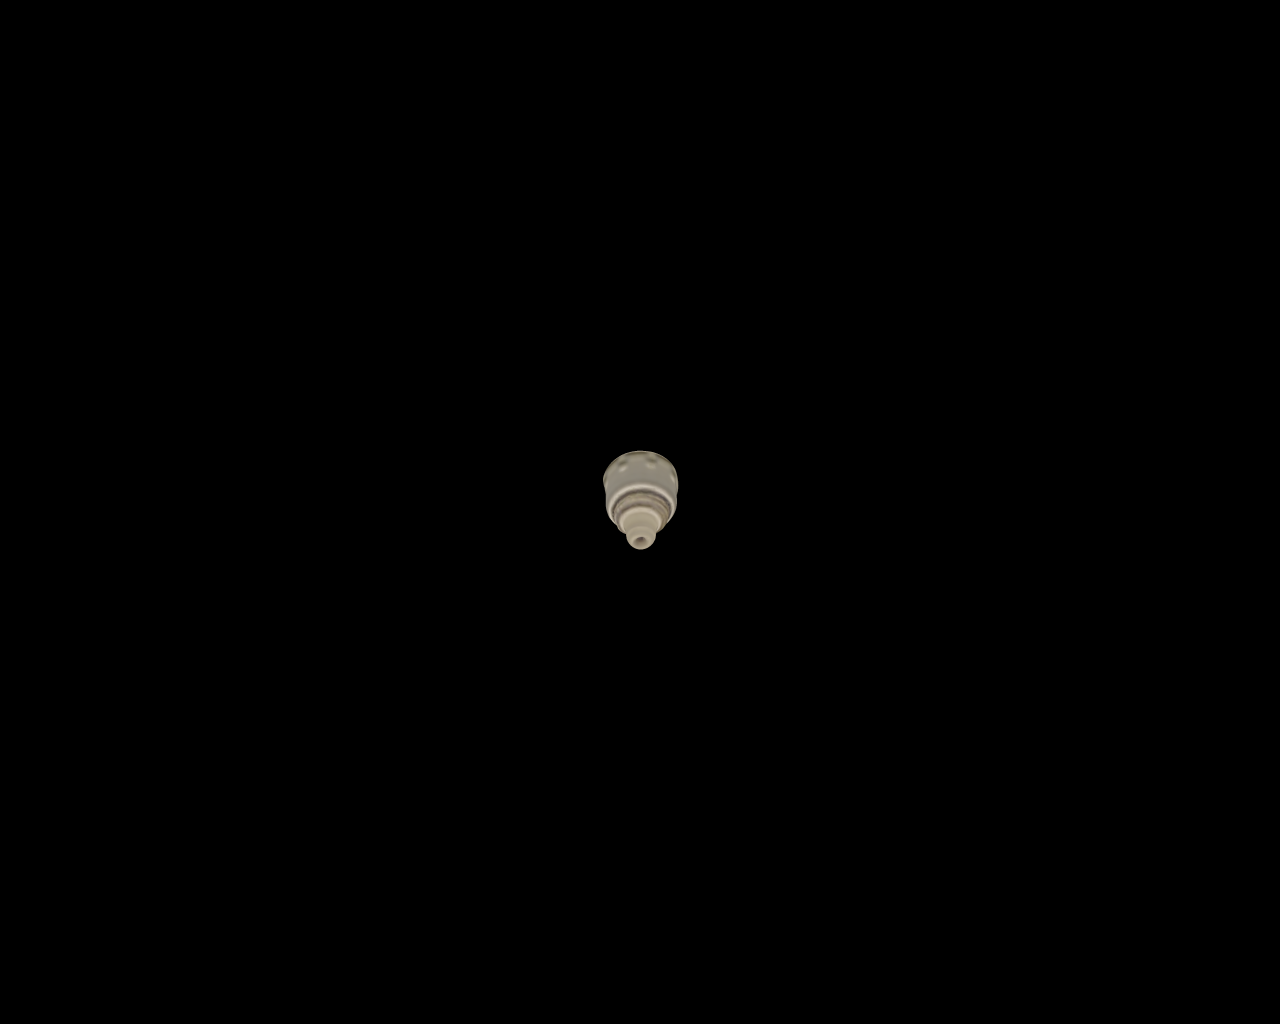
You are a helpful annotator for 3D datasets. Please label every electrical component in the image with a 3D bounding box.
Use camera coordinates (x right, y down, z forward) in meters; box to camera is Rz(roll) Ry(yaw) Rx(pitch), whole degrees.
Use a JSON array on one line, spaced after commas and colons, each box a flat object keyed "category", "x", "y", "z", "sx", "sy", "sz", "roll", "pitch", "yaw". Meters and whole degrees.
[{"category": "electrical component", "x": 0.001, "y": -0.003, "z": 0.650, "sx": 0.048, "sy": 0.048, "sz": 0.062, "roll": 0, "pitch": 43, "yaw": 0}]
